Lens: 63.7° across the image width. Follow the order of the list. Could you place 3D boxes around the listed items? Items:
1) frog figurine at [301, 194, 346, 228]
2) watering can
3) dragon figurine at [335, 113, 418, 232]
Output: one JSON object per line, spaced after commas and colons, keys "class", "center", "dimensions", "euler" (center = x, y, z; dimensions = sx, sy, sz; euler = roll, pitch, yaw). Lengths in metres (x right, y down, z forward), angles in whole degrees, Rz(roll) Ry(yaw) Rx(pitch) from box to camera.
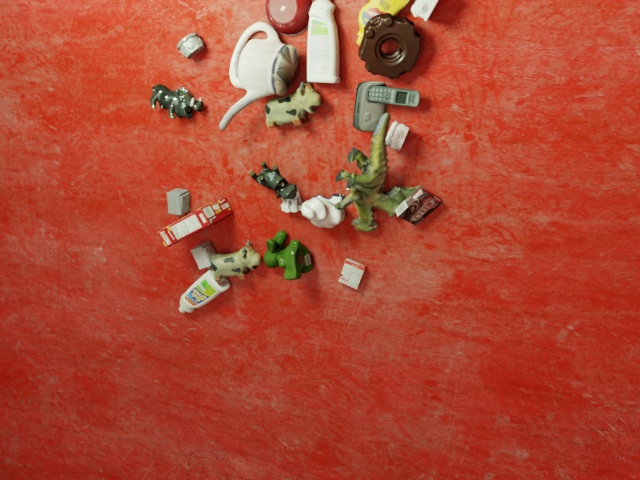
{"class": "frog figurine", "center": [0.005, -0.082, 1.630], "dimensions": [0.138, 0.162, 0.120], "euler": [17, 116, 13]}
{"class": "watering can", "center": [-0.188, -0.485, 1.563], "dimensions": [0.225, 0.104, 0.346], "euler": [18, 96, 27]}
{"class": "dragon figurine", "center": [0.189, -0.172, 1.556], "dimensions": [0.242, 0.125, 0.402], "euler": [18, 128, -21]}
